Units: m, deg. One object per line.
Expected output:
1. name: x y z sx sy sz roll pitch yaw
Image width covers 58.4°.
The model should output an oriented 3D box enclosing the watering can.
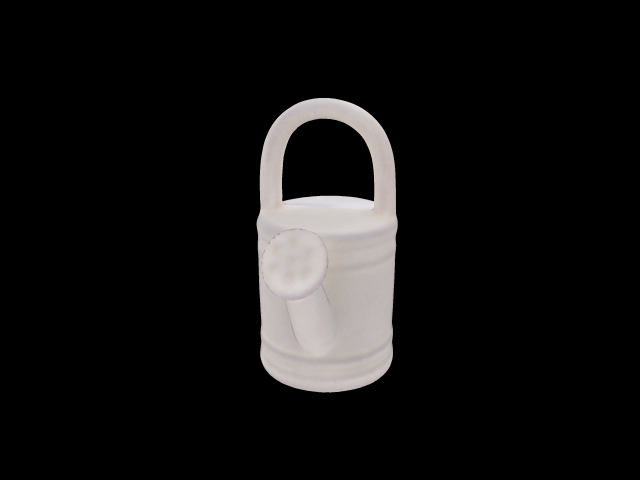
1. watering can: 0.006 0.002 0.400 0.101 0.194 0.172 -3 20 -9
